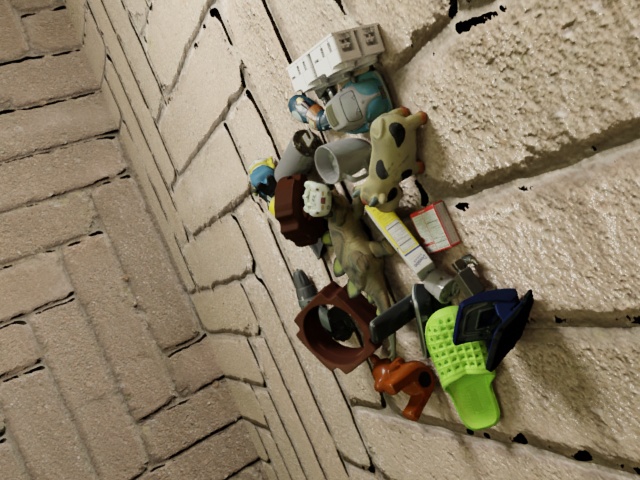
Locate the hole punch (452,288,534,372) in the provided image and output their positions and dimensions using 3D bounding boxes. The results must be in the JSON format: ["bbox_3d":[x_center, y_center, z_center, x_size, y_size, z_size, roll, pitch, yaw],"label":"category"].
[{"bbox_3d":[0.294,0.142,0.918,0.092,0.116,0.142,32,139,38],"label":"hole punch"}]

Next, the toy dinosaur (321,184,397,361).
[{"bbox_3d":[0.096,0.045,1.224,0.198,0.105,0.471,125,127,-68],"label":"toy dinosaur"}]

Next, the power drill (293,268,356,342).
[{"bbox_3d":[0.004,0.198,1.527,0.207,0.086,0.231,4,114,55],"label":"power drill"}]

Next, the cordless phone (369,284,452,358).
[{"bbox_3d":[0.180,0.184,1.084,0.089,0.184,0.146,14,123,52],"label":"cordless phone"}]

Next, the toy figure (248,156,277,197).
[{"bbox_3d":[-0.153,-0.166,1.470,0.180,0.082,0.089,-120,20,-61],"label":"toy figure"}]

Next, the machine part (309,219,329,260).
[{"bbox_3d":[-0.003,-0.004,1.425,0.084,0.039,0.138,63,155,18],"label":"machine part"}]

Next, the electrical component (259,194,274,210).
[{"bbox_3d":[-0.128,-0.116,1.548,0.119,0.048,0.074,35,139,46],"label":"electrical component"}]

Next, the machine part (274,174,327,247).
[{"bbox_3d":[-0.046,-0.072,1.307,0.056,0.179,0.179,-12,102,27],"label":"machine part"}]

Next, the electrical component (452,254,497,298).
[{"bbox_3d":[0.282,0.077,0.976,0.102,0.045,0.078,58,180,21],"label":"electrical component"}]

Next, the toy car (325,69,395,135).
[{"bbox_3d":[0.063,-0.257,1.041,0.162,0.103,0.109,-10,101,60],"label":"toy car"}]

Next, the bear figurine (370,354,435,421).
[{"bbox_3d":[0.175,0.336,1.276,0.120,0.132,0.196,55,148,-12],"label":"bear figurine"}]

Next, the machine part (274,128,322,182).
[{"bbox_3d":[-0.056,-0.196,1.327,0.079,0.079,0.243,61,151,10],"label":"machine part"}]

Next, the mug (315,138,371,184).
[{"bbox_3d":[0.062,-0.165,1.107,0.110,0.107,0.080,40,145,33],"label":"mug"}]

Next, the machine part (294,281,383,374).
[{"bbox_3d":[0.052,0.219,1.358,0.201,0.087,0.201,44,126,5],"label":"machine part"}]

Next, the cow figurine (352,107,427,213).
[{"bbox_3d":[0.126,-0.137,0.993,0.086,0.127,0.194,39,140,46],"label":"cow figurine"}]

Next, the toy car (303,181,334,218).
[{"bbox_3d":[-0.007,-0.092,1.188,0.202,0.056,0.073,-140,52,-78],"label":"toy car"}]

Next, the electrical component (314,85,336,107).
[{"bbox_3d":[0.006,-0.336,1.166,0.094,0.021,0.063,63,153,6],"label":"electrical component"}]

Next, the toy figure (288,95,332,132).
[{"bbox_3d":[-0.016,-0.281,1.212,0.155,0.064,0.057,44,114,42],"label":"toy figure"}]
